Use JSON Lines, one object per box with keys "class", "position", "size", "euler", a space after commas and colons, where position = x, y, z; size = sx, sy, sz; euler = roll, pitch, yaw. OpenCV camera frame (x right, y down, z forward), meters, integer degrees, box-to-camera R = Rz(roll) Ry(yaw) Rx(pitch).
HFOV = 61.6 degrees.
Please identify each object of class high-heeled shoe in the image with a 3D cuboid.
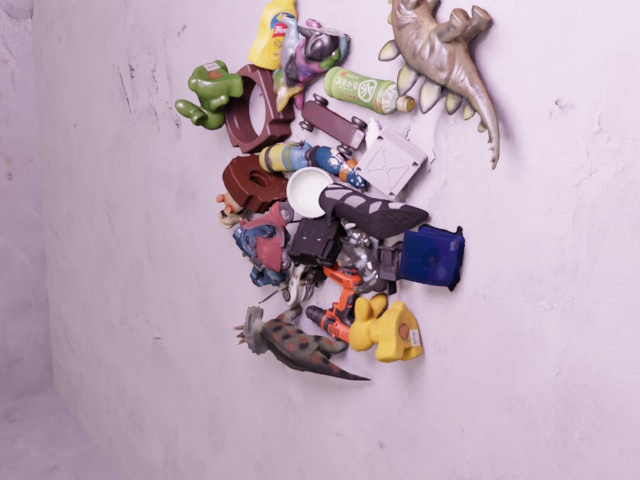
{"class": "high-heeled shoe", "position": [0.115, -0.080, 1.191], "size": [0.249, 0.145, 0.086], "euler": [-2, 134, 13]}

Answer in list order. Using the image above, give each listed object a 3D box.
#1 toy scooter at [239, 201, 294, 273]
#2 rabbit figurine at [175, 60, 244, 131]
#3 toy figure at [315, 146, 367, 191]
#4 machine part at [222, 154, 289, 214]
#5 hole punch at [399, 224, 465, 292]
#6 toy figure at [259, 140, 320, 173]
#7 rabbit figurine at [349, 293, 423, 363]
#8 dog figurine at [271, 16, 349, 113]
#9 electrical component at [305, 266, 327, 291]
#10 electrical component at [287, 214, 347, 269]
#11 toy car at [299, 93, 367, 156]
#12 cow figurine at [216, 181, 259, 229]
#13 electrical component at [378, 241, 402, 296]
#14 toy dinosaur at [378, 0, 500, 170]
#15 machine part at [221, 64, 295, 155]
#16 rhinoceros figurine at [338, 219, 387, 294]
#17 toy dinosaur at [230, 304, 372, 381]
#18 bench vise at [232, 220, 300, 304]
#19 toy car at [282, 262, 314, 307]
{"class": "toy scooter", "position": [-0.134, -0.006, 1.333], "size": [0.075, 0.135, 0.183], "euler": [-121, 33, -72]}
{"class": "rabbit figurine", "position": [-0.279, -0.345, 1.373], "size": [0.121, 0.159, 0.170], "euler": [37, 141, 22]}
{"class": "toy figure", "position": [0.054, -0.169, 1.248], "size": [0.155, 0.058, 0.064], "euler": [36, 168, 29]}
{"class": "machine part", "position": [-0.164, -0.149, 1.399], "size": [0.179, 0.179, 0.056], "euler": [56, 133, 19]}
{"class": "hole punch", "position": [0.228, 0.034, 1.104], "size": [0.116, 0.092, 0.142], "euler": [18, 109, 38]}
{"class": "toy figure", "position": [-0.077, -0.208, 1.349], "size": [0.180, 0.089, 0.082], "euler": [10, 100, 46]}
{"class": "rabbit figurine", "position": [0.127, 0.206, 1.228], "size": [0.173, 0.122, 0.162], "euler": [-22, 81, 48]}
{"class": "dog figurine", "position": [-0.035, -0.392, 1.251], "size": [0.192, 0.108, 0.219], "euler": [37, 129, 30]}
{"class": "electrical component", "position": [-0.007, 0.087, 1.374], "size": [0.021, 0.063, 0.094], "euler": [40, 125, 32]}
{"class": "electrical component", "position": [-0.003, -0.004, 1.301], "size": [0.115, 0.058, 0.134], "euler": [6, 61, 29]}
{"class": "toy car", "position": [0.031, -0.267, 1.249], "size": [0.202, 0.053, 0.089], "euler": [37, 106, 33]}
{"class": "cow figurine", "position": [-0.226, -0.109, 1.524], "size": [0.195, 0.127, 0.085], "euler": [-49, 66, 26]}
{"class": "electrical component", "position": [0.168, 0.066, 1.181], "size": [0.048, 0.075, 0.119], "euler": [6, 101, 46]}
{"class": "toy dinosaur", "position": [0.223, -0.346, 1.000], "size": [0.472, 0.105, 0.198], "euler": [62, 144, 27]}
{"class": "machine part", "position": [-0.166, -0.340, 1.410], "size": [0.201, 0.087, 0.201], "euler": [-22, 84, 48]}
{"class": "rhinoceros figurine", "position": [0.100, 0.035, 1.243], "size": [0.112, 0.073, 0.190], "euler": [-33, 77, 47]}
{"class": "toy dinosaur", "position": [-0.069, 0.275, 1.397], "size": [0.405, 0.192, 0.131], "euler": [24, 119, 41]}
{"class": "bench vise", "position": [-0.138, 0.029, 1.459], "size": [0.223, 0.129, 0.240], "euler": [59, 139, 13]}
{"class": "toy car", "position": [-0.045, 0.093, 1.407], "size": [0.056, 0.073, 0.201], "euler": [37, 125, 34]}
